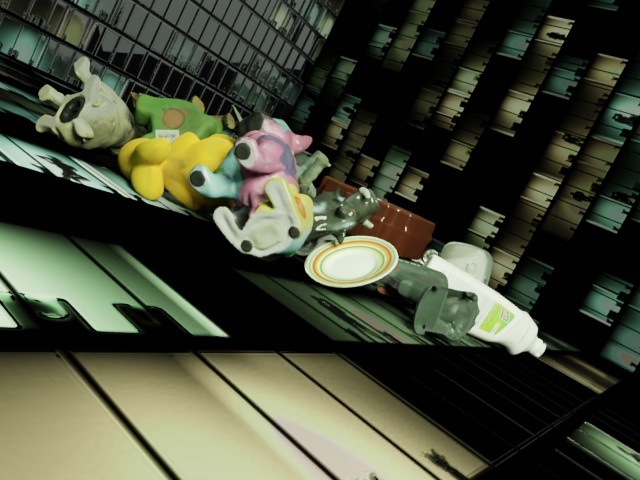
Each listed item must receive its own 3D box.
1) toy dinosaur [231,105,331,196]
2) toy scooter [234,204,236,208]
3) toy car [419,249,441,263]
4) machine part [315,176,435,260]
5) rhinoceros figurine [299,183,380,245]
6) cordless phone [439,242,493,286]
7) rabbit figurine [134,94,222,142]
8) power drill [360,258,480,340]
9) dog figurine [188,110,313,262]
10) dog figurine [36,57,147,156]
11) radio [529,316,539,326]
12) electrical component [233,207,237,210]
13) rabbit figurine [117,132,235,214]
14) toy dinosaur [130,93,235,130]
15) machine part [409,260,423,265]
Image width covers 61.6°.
[{"bbox_3d":[-0.097,-0.158,1.297,0.404,0.192,0.131,27,16,-34],"label":"toy dinosaur"},{"bbox_3d":[-0.135,-0.115,0.992,0.075,0.135,0.184,44,6,4],"label":"toy scooter"},{"bbox_3d":[0.183,0.047,1.165,0.202,0.056,0.073,-1,-3,11],"label":"toy car"},{"bbox_3d":[0.098,-0.038,1.007,0.201,0.087,0.201,28,10,30],"label":"machine part"},{"bbox_3d":[-0.002,-0.036,0.797,0.190,0.073,0.112,-19,28,-25],"label":"rhinoceros figurine"},{"bbox_3d":[0.233,0.064,1.042,0.184,0.146,0.089,21,-6,-23],"label":"cordless phone"},{"bbox_3d":[-0.240,-0.167,0.931,0.159,0.121,0.170,-14,-16,-19],"label":"rabbit figurine"},{"bbox_3d":[0.121,0.073,0.811,0.232,0.086,0.207,15,3,-26],"label":"power drill"},{"bbox_3d":[-0.062,-0.083,0.726,0.191,0.108,0.219,56,24,-5],"label":"dog figurine"},{"bbox_3d":[-0.340,-0.172,0.874,0.190,0.121,0.172,47,21,-51],"label":"dog figurine"},{"bbox_3d":[0.344,0.144,1.174,0.131,0.073,0.230,23,6,-35],"label":"radio"},{"bbox_3d":[-0.117,-0.045,0.870,0.094,0.021,0.063,-8,21,16],"label":"electrical component"},{"bbox_3d":[-0.214,-0.099,0.774,0.173,0.121,0.162,13,14,5],"label":"rabbit figurine"},{"bbox_3d":[-0.282,-0.218,1.153,0.199,0.105,0.471,2,-7,14],"label":"toy dinosaur"},{"bbox_3d":[0.132,0.056,1.057,0.139,0.084,0.039,13,45,-22],"label":"machine part"}]
